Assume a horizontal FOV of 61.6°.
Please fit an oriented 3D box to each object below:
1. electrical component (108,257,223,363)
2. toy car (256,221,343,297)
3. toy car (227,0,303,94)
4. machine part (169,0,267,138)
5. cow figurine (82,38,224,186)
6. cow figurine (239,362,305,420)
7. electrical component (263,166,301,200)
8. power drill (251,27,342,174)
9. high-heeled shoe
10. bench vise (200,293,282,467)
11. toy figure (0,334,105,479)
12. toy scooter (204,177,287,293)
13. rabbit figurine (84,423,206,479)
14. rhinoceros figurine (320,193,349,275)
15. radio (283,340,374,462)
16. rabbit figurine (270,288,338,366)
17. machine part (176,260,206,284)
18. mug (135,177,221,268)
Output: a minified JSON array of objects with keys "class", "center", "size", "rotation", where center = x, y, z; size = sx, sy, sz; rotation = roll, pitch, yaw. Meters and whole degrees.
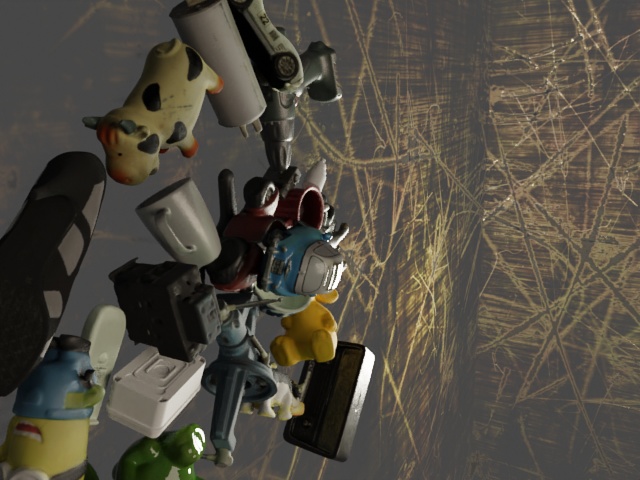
[{"class":"electrical component","center":[-0.186,0.086,0.669],"size":[0.058,0.134,0.114],"rotation":[-46,132,-49]},{"class":"toy car","center":[-0.019,0.035,0.781],"size":[0.161,0.103,0.109],"rotation":[-6,111,-72]},{"class":"toy car","center":[-0.093,-0.299,0.773],"size":[0.056,0.074,0.201],"rotation":[-48,119,-21]},{"class":"machine part","center":[-0.138,-0.247,0.749],"size":[0.079,0.079,0.242],"rotation":[-61,145,-36]},{"class":"cow figurine","center":[-0.199,-0.154,0.647],"size":[0.127,0.086,0.195],"rotation":[52,53,-61]},{"class":"cow figurine","center":[-0.079,0.278,0.990],"size":[0.167,0.068,0.098],"rotation":[36,58,-60]},{"class":"electrical component","center":[-0.065,-0.108,0.928],"size":[0.094,0.063,0.021],"rotation":[-64,146,-34]},{"class":"power drill","center":[-0.044,-0.252,0.935],"size":[0.207,0.086,0.231],"rotation":[-36,124,-45]},{"class":"high-heeled shoe","center":[-0.288,0.027,0.568],"size":[0.145,0.086,0.248],"rotation":[-96,-154,-78]},{"class":"bench vise","center":[-0.128,0.204,0.798],"size":[0.223,0.129,0.241],"rotation":[93,2,-49]},{"class":"toy figure","center":[-0.279,0.193,0.567],"size":[0.089,0.082,0.180],"rotation":[23,67,-43]},{"class":"toy scooter","center":[-0.097,0.008,0.810],"size":[0.184,0.075,0.135],"rotation":[-67,153,-22]},{"class":"rabbit figurine","center":[-0.223,0.293,0.624],"size":[0.170,0.159,0.121],"rotation":[-27,120,-79]},{"class":"rhinoceros figurine","center":[-0.002,-0.003,1.072],"size":[0.112,0.073,0.190],"rotation":[-25,121,-46]},{"class":"radio","center":[0.019,0.322,1.109],"size":[0.073,0.131,0.229],"rotation":[51,52,-54]},{"class":"rabbit figurine","center":[-0.024,0.131,1.015],"size":[0.162,0.122,0.173],"rotation":[-34,106,-59]},{"class":"machine part","center":[-0.188,0.048,0.761],"size":[0.084,0.039,0.138],"rotation":[-6,103,-56]},{"class":"mug","center":[-0.171,-0.013,0.681],"size":[0.107,0.081,0.110],"rotation":[59,1,-21]}]
